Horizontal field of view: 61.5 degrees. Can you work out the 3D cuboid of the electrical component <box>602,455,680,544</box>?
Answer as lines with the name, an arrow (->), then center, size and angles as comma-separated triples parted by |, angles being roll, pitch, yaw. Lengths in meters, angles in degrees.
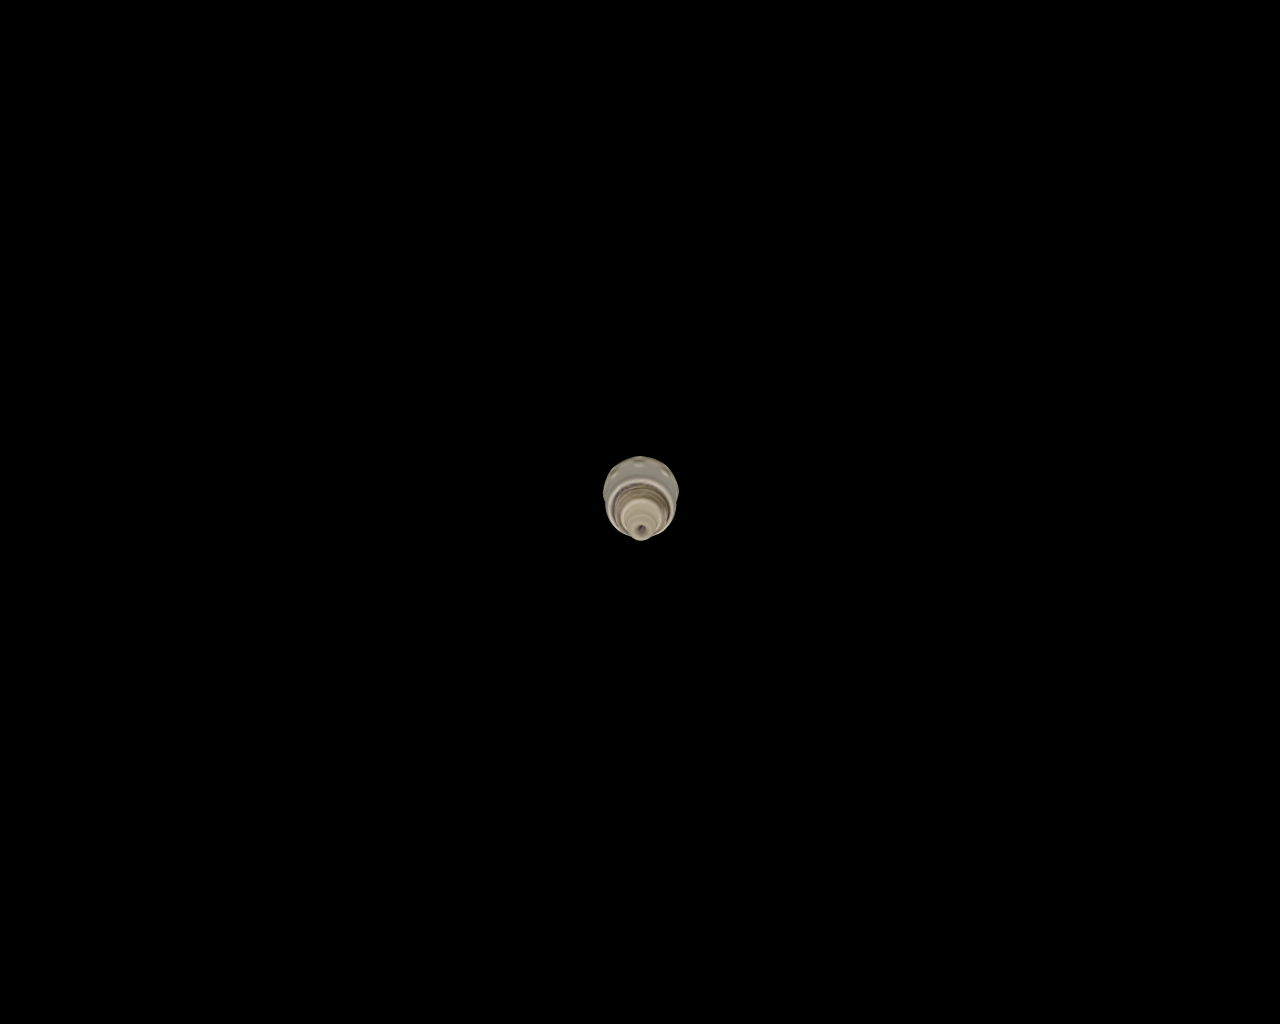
electrical component -> 0.001, -0.003, 0.650 | 0.048, 0.048, 0.062 | 0, 27, 0
